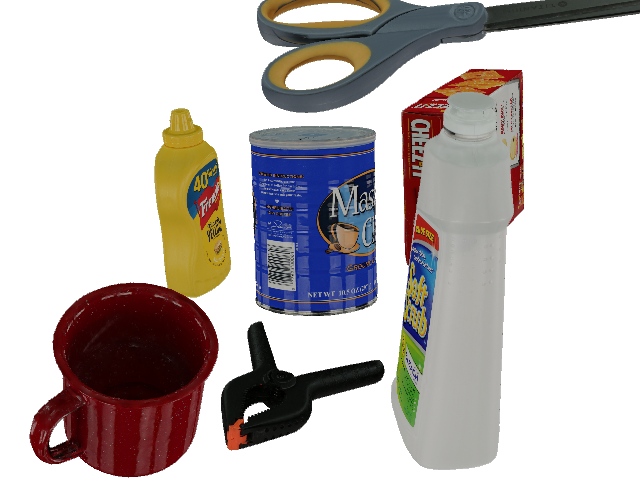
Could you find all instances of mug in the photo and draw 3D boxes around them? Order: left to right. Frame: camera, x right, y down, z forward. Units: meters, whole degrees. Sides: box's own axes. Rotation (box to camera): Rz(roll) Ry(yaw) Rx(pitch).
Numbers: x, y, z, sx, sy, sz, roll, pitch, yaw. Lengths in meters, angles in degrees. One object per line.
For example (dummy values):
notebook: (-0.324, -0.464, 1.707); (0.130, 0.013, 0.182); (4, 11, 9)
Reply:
mug: (-0.119, 0.091, 0.626); (0.093, 0.082, 0.117); (36, 48, 23)

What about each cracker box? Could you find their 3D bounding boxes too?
cracker box: (0.153, -0.080, 1.121); (0.072, 0.164, 0.213); (6, 22, 26)

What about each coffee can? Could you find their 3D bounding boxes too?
coffee can: (-0.005, -0.019, 0.876); (0.103, 0.140, 0.103); (-1, 12, 0)

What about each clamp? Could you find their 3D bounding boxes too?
clamp: (-0.032, 0.156, 1.115); (0.165, 0.036, 0.209); (12, 26, 14)

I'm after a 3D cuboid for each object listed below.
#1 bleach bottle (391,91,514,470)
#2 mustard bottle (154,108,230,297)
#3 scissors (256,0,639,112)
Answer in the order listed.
bleach bottle: (0.087, 0.023, 0.691); (0.068, 0.251, 0.102); (-3, 30, -6)
mustard bottle: (-0.136, -0.044, 1.116); (0.058, 0.192, 0.096); (5, 26, 21)
scissors: (0.058, -0.092, 0.508); (0.202, 0.096, 0.016); (8, -38, 20)
